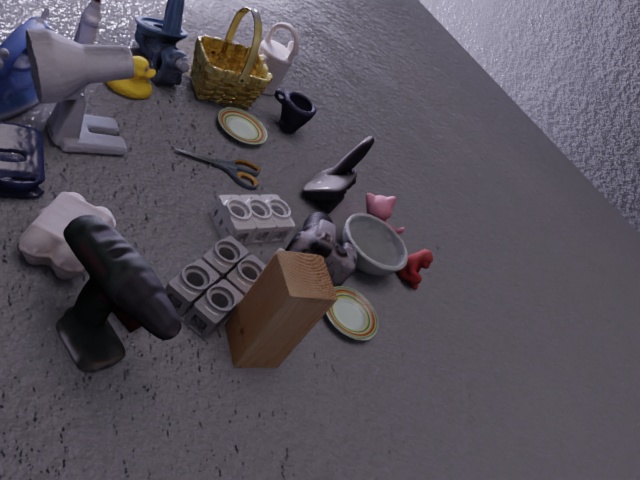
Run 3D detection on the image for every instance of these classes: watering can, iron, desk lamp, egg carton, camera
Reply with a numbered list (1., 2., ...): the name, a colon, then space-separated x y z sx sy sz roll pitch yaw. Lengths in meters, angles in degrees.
1. watering can: -0.121 -0.506 1.566 0.101 0.193 0.173 29 38 -12
2. iron: -0.561 -0.326 1.051 0.119 0.141 0.258 25 39 -17
3. desk lamp: -0.435 -0.270 1.038 0.204 0.213 0.117 -3 52 -41
4. egg carton: -0.400 -0.011 0.914 0.107 0.069 0.150 29 38 -12
5. camera: 0.011 0.004 1.216 0.143 0.100 0.137 27 38 -15

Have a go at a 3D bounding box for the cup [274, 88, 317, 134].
1. cup: -0.081 -0.334 1.501 0.118 0.095 0.092 31 37 -10

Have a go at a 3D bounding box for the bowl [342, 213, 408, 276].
1. bowl: 0.113 0.023 1.303 0.168 0.074 0.167 23 39 -20

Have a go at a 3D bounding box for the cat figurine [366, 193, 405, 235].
1. cat figurine: 0.151 -0.052 1.378 0.127 0.117 0.067 50 38 16

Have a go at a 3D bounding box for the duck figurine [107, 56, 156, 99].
1. duck figurine: -0.414 -0.368 1.266 0.105 0.086 0.077 9 46 -34

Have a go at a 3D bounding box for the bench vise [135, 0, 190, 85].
1. bench vise: -0.342 -0.490 1.343 0.207 0.219 0.122 45 37 10

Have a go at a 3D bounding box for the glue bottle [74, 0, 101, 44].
1. glue bottle: -0.493 -0.462 1.226 0.037 0.173 0.078 11 44 -32

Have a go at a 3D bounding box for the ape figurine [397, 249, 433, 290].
1. ape figurine: 0.231 0.059 1.349 0.076 0.092 0.078 44 37 7

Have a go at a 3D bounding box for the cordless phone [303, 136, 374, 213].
1. cordless phone: 0.051 -0.168 1.360 0.094 0.185 0.148 37 37 -2

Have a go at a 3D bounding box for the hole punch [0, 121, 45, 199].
1. hole punch: -0.505 -0.129 0.933 0.109 0.091 0.101 0 51 -40

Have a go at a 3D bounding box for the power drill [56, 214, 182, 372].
1. power drill: -0.287 0.088 0.788 0.076 0.208 0.229 -19 64 -49
